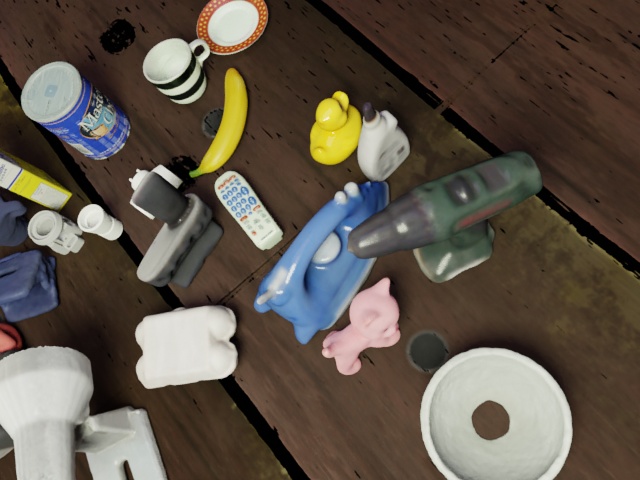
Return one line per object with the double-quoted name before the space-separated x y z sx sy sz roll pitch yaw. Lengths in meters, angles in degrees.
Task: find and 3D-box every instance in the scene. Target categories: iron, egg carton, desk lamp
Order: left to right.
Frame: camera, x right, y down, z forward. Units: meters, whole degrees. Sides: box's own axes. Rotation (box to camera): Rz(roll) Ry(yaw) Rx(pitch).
"desk lamp" -0.307 0.249 0.727 0.118 0.214 0.203 -30 68 4
"egg carton" -0.187 0.149 0.806 0.150 0.069 0.107 -12 71 11
"iron" 0.007 0.003 0.763 0.118 0.142 0.258 32 83 21

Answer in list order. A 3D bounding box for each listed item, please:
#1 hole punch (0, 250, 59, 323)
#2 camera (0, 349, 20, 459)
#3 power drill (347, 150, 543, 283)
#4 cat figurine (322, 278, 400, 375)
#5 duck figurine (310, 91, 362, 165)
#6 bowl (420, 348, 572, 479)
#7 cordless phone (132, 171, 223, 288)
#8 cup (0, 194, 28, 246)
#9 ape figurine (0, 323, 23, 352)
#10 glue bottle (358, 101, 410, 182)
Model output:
"hole punch" -0.480 0.067 0.895 0.108 0.091 0.101 -19 69 8
"camera" -0.490 0.235 0.840 0.137 0.101 0.143 -35 68 2
"power drill" 0.153 -0.016 0.695 0.229 0.209 0.075 -29 68 4
"cat figurine" 0.054 0.110 0.730 0.128 0.118 0.067 -39 68 0
"duck figurine" 0.017 -0.169 0.844 0.077 0.086 0.105 23 80 20
"bowl" 0.206 0.215 0.681 0.167 0.075 0.167 -4 72 13
"cordless phone" -0.229 -0.015 0.805 0.094 0.185 0.148 24 80 20
"cup" -0.511 -0.030 0.932 0.117 0.095 0.091 -16 70 9
"ape figurine" -0.504 0.161 0.872 0.077 0.092 0.076 -5 72 13
"glue bottle" 0.079 -0.139 0.771 0.078 0.173 0.037 -44 68 -2
